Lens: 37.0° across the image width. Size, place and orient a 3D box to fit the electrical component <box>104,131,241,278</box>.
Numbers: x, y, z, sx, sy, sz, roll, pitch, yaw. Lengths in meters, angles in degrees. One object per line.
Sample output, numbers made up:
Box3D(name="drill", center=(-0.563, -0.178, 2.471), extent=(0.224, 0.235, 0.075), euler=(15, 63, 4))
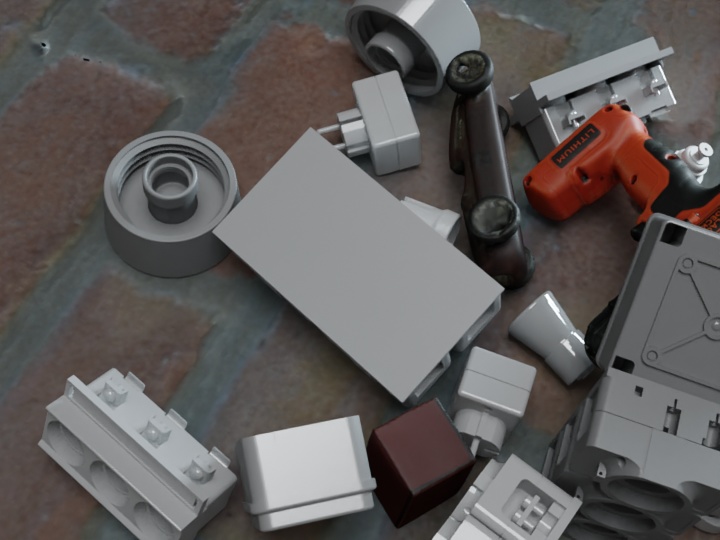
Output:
Box3D(name="electrical component", center=(-0.143, -0.056, 0.817), extent=(0.108, 0.060, 0.108), euler=(2, 62, -5))

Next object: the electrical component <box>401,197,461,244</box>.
Box3D(name="electrical component", center=(0.050, -0.033, 0.838), extent=(0.046, 0.040, 0.040), euler=(24, 63, 13))

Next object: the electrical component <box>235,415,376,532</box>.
Box3D(name="electrical component", center=(-0.038, 0.132, 0.697), extent=(0.078, 0.113, 0.057), euler=(-10, 80, -11))

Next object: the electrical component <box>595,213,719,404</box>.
Box3D(name="electrical component", center=(0.221, 0.032, 0.684), extent=(0.109, 0.056, 0.108), euler=(19, 97, 4))

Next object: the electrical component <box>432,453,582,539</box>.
Box3D(name="electrical component", center=(0.067, 0.199, 0.689), extent=(0.062, 0.089, 0.150), euler=(36, 65, 13))

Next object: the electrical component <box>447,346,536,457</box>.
Box3D(name="electrical component", center=(0.085, 0.105, 0.753), extent=(0.047, 0.065, 0.076), euler=(20, 62, 5))

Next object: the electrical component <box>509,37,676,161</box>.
Box3D(name="electrical component", center=(0.195, -0.139, 0.893), extent=(0.121, 0.079, 0.063), euler=(-22, 89, -16))

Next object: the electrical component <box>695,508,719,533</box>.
Box3D(name="electrical component", center=(0.253, 0.156, 0.750), extent=(0.045, 0.055, 0.045), euler=(2, 62, -5))

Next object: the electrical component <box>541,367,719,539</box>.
Box3D(name="electrical component", center=(0.176, 0.132, 0.701), extent=(0.089, 0.150, 0.061), euler=(19, 62, 4))

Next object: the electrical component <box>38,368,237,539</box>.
Box3D(name="electrical component", center=(-0.147, 0.127, 0.719), extent=(0.121, 0.078, 0.063), euler=(38, 44, 14))

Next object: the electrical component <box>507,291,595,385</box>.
Box3D(name="electrical component", center=(0.148, 0.053, 0.802), extent=(0.044, 0.044, 0.065), euler=(-38, 77, -22))

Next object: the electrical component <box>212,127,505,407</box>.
Box3D(name="electrical component", center=(0.000, 0.000, 0.786), extent=(0.186, 0.060, 0.105), euler=(41, 84, 15))

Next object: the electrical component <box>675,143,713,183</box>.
Box3D(name="electrical component", center=(0.254, -0.075, 0.862), extent=(0.040, 0.078, 0.040), euler=(10, 60, -17))

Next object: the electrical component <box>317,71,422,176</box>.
Box3D(name="electrical component", center=(0.004, -0.114, 0.871), extent=(0.077, 0.047, 0.065), euler=(-16, 65, -2))

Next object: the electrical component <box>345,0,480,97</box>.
Box3D(name="electrical component", center=(0.037, -0.191, 0.884), extent=(0.108, 0.108, 0.060), euler=(34, 70, 12))
